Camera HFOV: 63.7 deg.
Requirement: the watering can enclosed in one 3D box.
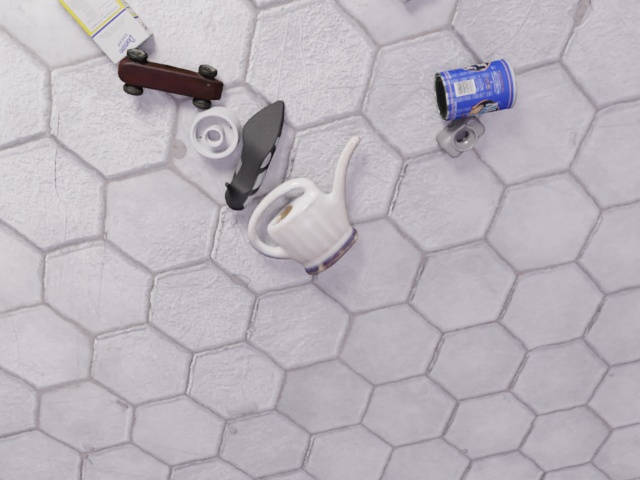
[{"bbox_3d":[0.004,-0.058,1.153,0.345,0.106,0.222,-37,113,15],"label":"watering can"}]
